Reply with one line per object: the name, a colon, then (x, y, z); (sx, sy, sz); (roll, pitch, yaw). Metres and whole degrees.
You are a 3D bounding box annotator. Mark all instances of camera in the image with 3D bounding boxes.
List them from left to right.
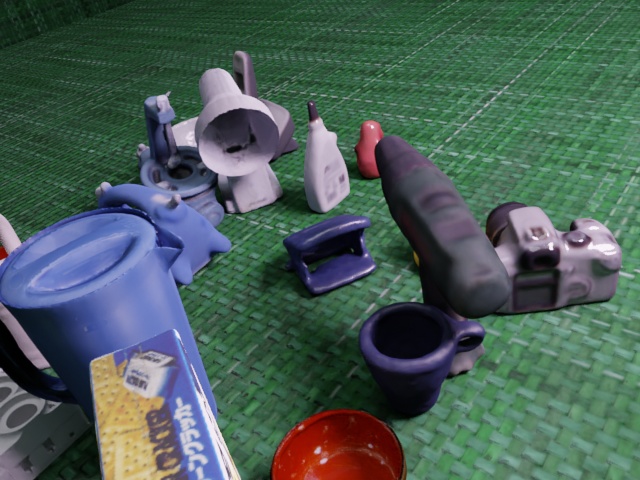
camera: (0.256, 0.003, 0.672); (0.143, 0.101, 0.136); (-8, 35, 5)

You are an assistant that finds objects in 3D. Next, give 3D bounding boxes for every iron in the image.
iron: (-0.259, -0.025, 0.824); (0.257, 0.142, 0.119); (15, 42, 33)

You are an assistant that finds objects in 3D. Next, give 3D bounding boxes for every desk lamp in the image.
desk lamp: (-0.133, -0.150, 0.903); (0.118, 0.214, 0.202); (-18, 35, -10)

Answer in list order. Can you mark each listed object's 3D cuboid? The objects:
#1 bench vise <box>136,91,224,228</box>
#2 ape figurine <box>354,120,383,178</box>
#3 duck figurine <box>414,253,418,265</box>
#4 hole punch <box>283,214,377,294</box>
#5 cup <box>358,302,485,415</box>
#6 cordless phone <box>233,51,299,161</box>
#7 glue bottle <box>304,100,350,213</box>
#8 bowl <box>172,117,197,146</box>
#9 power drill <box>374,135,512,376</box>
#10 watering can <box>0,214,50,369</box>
bench vise: (-0.251, -0.128, 0.900); (0.206, 0.220, 0.122); (12, 41, 31)
ape figurine: (0.090, -0.156, 0.955); (0.077, 0.092, 0.076); (18, 44, 35)
duck figurine: (0.157, -0.006, 0.726); (0.077, 0.086, 0.104); (-21, 35, -13)
hole punch: (0.007, 0.003, 0.753); (0.109, 0.091, 0.100); (-22, 36, -14)
cup: (0.101, 0.119, 0.555); (0.117, 0.095, 0.091); (-10, 35, 3)
cordless phone: (-0.116, -0.250, 1.066); (0.094, 0.185, 0.147); (-31, 39, -26)
glue bottle: (0.002, -0.131, 0.872); (0.037, 0.173, 0.078); (19, 45, 37)
bowl: (-0.214, -0.173, 1.082); (0.167, 0.075, 0.167); (-8, 35, 6)
power drill: (0.114, 0.024, 0.587); (0.075, 0.209, 0.229); (-17, 35, -8)
watering can: (-0.369, 0.059, 0.690); (0.173, 0.194, 0.100); (-29, 38, -23)
